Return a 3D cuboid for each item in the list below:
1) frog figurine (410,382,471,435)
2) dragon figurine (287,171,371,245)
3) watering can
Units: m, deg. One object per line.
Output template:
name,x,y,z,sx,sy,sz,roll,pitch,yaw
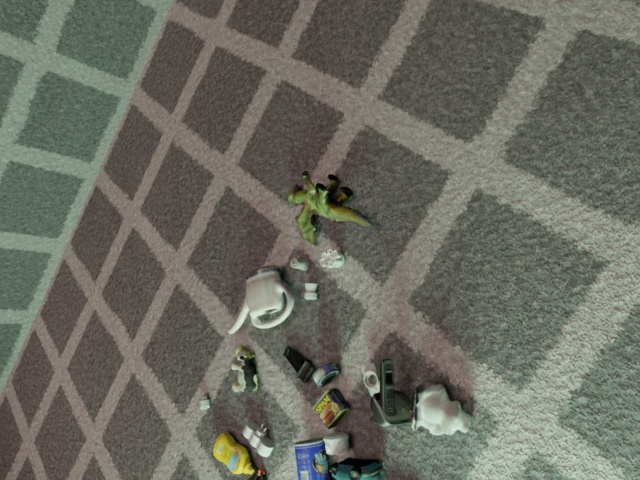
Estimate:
frog figurine,0.335,0.470,1.430,0.159,0.121,0.139,6,74,3
dragon figurine,0.006,-0.091,1.815,0.417,0.122,0.238,49,129,36
watering can,-0.234,0.222,1.914,0.344,0.103,0.228,-22,67,33
